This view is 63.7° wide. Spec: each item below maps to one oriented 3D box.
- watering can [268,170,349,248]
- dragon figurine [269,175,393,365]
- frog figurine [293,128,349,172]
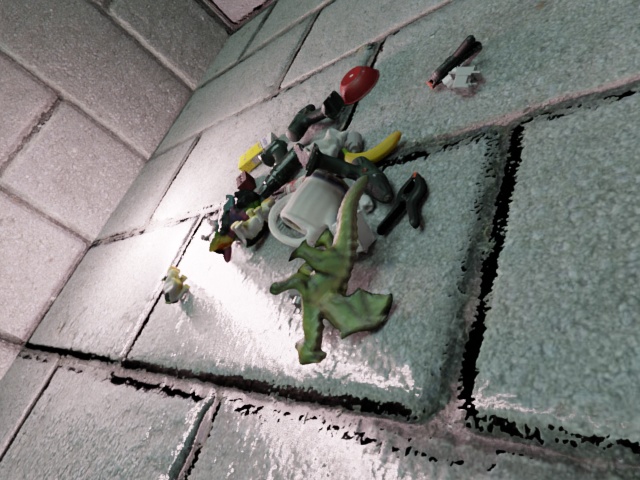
[{"bbox_3d":[0.004,-0.067,1.339,0.350,0.102,0.227,21,71,44],"label":"watering can"},{"bbox_3d":[0.051,0.085,1.074,0.245,0.121,0.408,39,99,26],"label":"dragon figurine"},{"bbox_3d":[0.020,-0.267,1.553,0.160,0.121,0.137,-24,13,-19],"label":"frog figurine"}]
